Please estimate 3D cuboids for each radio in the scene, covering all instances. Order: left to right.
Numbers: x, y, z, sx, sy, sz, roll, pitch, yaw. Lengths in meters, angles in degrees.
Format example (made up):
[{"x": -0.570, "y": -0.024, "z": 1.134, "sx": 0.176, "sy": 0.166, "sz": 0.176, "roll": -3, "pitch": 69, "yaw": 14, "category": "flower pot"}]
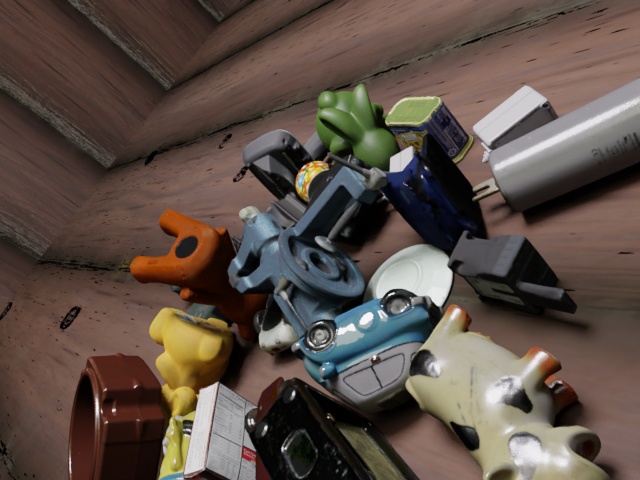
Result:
[{"x": 0.035, "y": 0.216, "z": 0.446, "sx": 0.073, "sy": 0.131, "sz": 0.230, "roll": -52, "pitch": 30, "yaw": -3, "category": "radio"}]

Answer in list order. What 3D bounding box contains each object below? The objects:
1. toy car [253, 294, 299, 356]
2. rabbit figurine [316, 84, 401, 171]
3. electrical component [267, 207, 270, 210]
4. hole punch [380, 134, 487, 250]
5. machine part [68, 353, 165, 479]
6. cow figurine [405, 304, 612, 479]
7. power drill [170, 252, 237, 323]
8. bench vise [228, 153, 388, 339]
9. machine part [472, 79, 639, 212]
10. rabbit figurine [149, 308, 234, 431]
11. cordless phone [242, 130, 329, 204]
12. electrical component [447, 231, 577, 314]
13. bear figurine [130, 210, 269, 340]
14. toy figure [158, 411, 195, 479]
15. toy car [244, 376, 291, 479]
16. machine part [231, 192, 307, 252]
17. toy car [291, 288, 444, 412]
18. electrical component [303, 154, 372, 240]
[{"x": -0.041, "y": 0.072, "z": 0.781, "sx": 0.073, "sy": 0.056, "sz": 0.202, "roll": -26, "pitch": 35, "yaw": 35, "category": "toy car"}, {"x": 0.071, "y": -0.170, "z": 0.845, "sx": 0.121, "sy": 0.159, "sz": 0.170, "roll": -37, "pitch": 46, "yaw": 0, "category": "rabbit figurine"}, {"x": -0.091, "y": -0.026, "z": 0.985, "sx": 0.063, "sy": 0.021, "sz": 0.094, "roll": -16, "pitch": 45, "yaw": 42, "category": "electrical component"}, {"x": 0.126, "y": -0.047, "z": 0.638, "sx": 0.092, "sy": 0.142, "sz": 0.116, "roll": -32, "pitch": 20, "yaw": 23, "category": "hole punch"}, {"x": -0.295, "y": 0.276, "z": 0.759, "sx": 0.202, "sy": 0.087, "sz": 0.200, "roll": 16, "pitch": 96, "yaw": 56, "category": "machine part"}, {"x": 0.143, "y": 0.146, "z": 0.436, "sx": 0.127, "sy": 0.085, "sz": 0.195, "roll": -46, "pitch": 32, "yaw": -8, "category": "cow figurine"}, {"x": -0.176, "y": 0.054, "z": 0.954, "sx": 0.208, "sy": 0.086, "sz": 0.232, "roll": 19, "pitch": 73, "yaw": 47, "category": "power drill"}, {"x": -0.009, "y": -0.004, "z": 0.658, "sx": 0.240, "sy": 0.129, "sz": 0.224, "roll": -53, "pitch": 44, "yaw": 25, "category": "bench vise"}, {"x": 0.269, "y": -0.095, "z": 0.555, "sx": 0.243, "sy": 0.079, "sz": 0.079, "roll": -25, "pitch": 38, "yaw": 32, "category": "machine part"}, {"x": -0.189, "y": 0.207, "z": 0.789, "sx": 0.163, "sy": 0.121, "sz": 0.173, "roll": 29, "pitch": 93, "yaw": 49, "category": "rabbit figurine"}, {"x": -0.034, "y": -0.163, "z": 0.949, "sx": 0.089, "sy": 0.146, "sz": 0.184, "roll": 25, "pitch": 74, "yaw": 45, "category": "cordless phone"}, {"x": 0.190, "y": 0.032, "z": 0.514, "sx": 0.119, "sy": 0.074, "sz": 0.048, "roll": 5, "pitch": 59, "yaw": 58, "category": "electrical component"}, {"x": -0.154, "y": 0.056, "z": 0.789, "sx": 0.132, "sy": 0.195, "sz": 0.120, "roll": 9, "pitch": 63, "yaw": 30, "category": "bear figurine"}, {"x": -0.155, "y": 0.292, "z": 0.646, "sx": 0.180, "sy": 0.089, "sz": 0.082, "roll": -97, "pitch": 30, "yaw": -53, "category": "toy figure"}, {"x": -0.043, "y": 0.246, "z": 0.588, "sx": 0.089, "sy": 0.053, "sz": 0.202, "roll": -49, "pitch": 29, "yaw": 29, "category": "toy car"}, {"x": -0.074, "y": -0.019, "z": 0.865, "sx": 0.139, "sy": 0.039, "sz": 0.084, "roll": -37, "pitch": 67, "yaw": -19, "category": "machine part"}, {"x": 0.060, "y": 0.125, "z": 0.563, "sx": 0.162, "sy": 0.109, "sz": 0.103, "roll": -25, "pitch": 59, "yaw": 15, "category": "toy car"}, {"x": 0.032, "y": -0.061, "z": 0.791, "sx": 0.115, "sy": 0.058, "sz": 0.134, "roll": -67, "pitch": 17, "yaw": -8, "category": "electrical component"}]
